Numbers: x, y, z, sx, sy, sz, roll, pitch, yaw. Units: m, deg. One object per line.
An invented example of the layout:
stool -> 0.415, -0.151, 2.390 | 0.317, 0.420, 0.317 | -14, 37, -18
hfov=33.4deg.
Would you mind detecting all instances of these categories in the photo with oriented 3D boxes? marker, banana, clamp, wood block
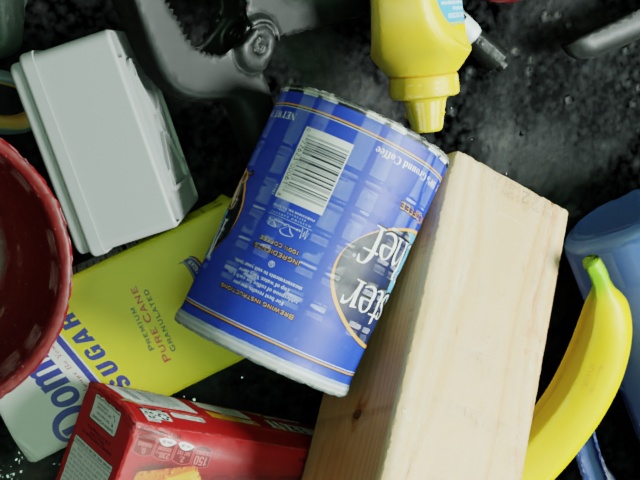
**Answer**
marker -> 0.074, -0.149, 0.676 | 0.121, 0.020, 0.020 | 40, 85, -14
banana -> 0.134, 0.104, 0.640 | 0.069, 0.037, 0.198 | 25, 99, -16
clamp -> -0.044, -0.101, 0.598 | 0.209, 0.036, 0.164 | 16, 95, -50
clamp -> 0.233, -0.159, 0.703 | 0.171, 0.039, 0.120 | 16, 93, -15
wood block -> 0.066, 0.067, 0.616 | 0.090, 0.091, 0.206 | 26, 65, -22

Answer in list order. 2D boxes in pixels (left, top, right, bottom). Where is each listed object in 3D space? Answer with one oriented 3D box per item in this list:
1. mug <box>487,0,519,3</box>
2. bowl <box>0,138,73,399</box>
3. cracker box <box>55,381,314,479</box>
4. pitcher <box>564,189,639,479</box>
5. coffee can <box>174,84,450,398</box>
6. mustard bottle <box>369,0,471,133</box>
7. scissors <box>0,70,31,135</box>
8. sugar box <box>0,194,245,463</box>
mug -> 0.132, -0.199, 0.652 | 0.093, 0.081, 0.117 | 38, 86, -14
bowl -> -0.210, 0.012, 0.553 | 0.162, 0.055, 0.162 | -2, 98, -12
cracker box -> -0.084, 0.204, 0.619 | 0.163, 0.072, 0.214 | 19, 91, -36
pitcher -> 0.243, 0.090, 0.690 | 0.149, 0.145, 0.243 | -32, 99, -38
coffee can -> -0.004, 0.001, 0.582 | 0.102, 0.103, 0.140 | 25, 87, -15
mustard bottle -> 0.054, -0.157, 0.611 | 0.058, 0.096, 0.191 | -3, 101, 16
scissors -> -0.247, -0.055, 0.567 | 0.201, 0.016, 0.096 | -7, 135, -27
sugar box -> -0.113, 0.051, 0.636 | 0.176, 0.048, 0.093 | -27, 102, -11
